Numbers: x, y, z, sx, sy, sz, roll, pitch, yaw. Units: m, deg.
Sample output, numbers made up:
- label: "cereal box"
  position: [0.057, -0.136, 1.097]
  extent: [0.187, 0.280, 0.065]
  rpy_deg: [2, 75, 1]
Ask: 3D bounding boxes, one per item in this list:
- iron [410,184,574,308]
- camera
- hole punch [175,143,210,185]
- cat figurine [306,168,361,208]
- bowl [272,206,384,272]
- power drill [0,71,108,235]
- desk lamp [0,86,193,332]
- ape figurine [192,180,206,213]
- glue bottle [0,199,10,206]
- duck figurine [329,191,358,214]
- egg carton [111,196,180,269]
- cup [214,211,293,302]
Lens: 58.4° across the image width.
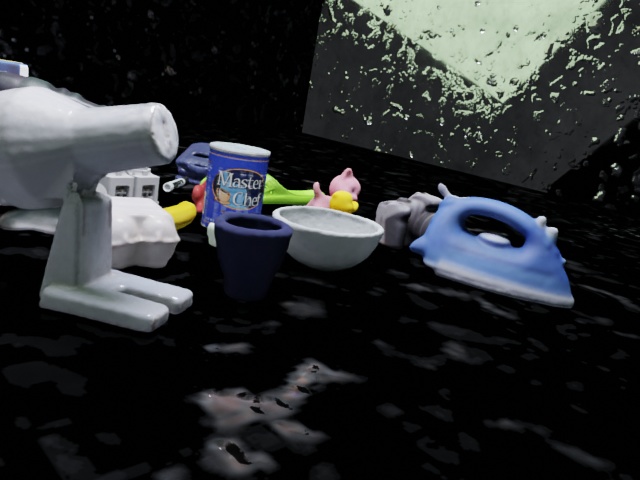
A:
- label: "iron"
  position: [0.283, 0.004, 0.906]
  extent: [0.257, 0.141, 0.119]
  rpy_deg: [16, 15, 24]
- label: "camera"
  position: [0.193, -0.030, 1.061]
  extent: [0.143, 0.101, 0.136]
  rpy_deg: [2, 16, -29]
- label: "hole punch"
  position: [-0.275, -0.179, 1.349]
  extent: [0.108, 0.091, 0.101]
  rpy_deg: [13, 14, 12]
- label: "cat figurine"
  position: [0.031, -0.089, 1.150]
  extent: [0.128, 0.118, 0.067]
  rpy_deg: [-2, 18, -40]
- label: "bowl"
  position: [0.008, 0.003, 0.858]
  extent: [0.167, 0.075, 0.167]
  rpy_deg: [9, 14, -2]
- label: "power drill"
  position: [-0.386, -0.118, 0.790]
  extent: [0.230, 0.208, 0.075]
  rpy_deg: [5, 15, -18]
- label: "desk lamp"
  position: [-0.227, -0.039, 0.577]
  extent: [0.203, 0.213, 0.118]
  rpy_deg: [12, 14, 9]
- label: "ape figurine"
  position: [-0.197, -0.099, 1.082]
  extent: [0.077, 0.092, 0.076]
  rpy_deg: [13, 14, 12]
- label: "glue bottle"
  position: [-0.491, -0.144, 0.894]
  extent: [0.037, 0.173, 0.077]
  rpy_deg: [-5, 20, -45]
- label: "duck figurine"
  position: [0.032, -0.048, 1.051]
  extent: [0.105, 0.086, 0.077]
  rpy_deg: [-5, 20, -45]
- label: "egg carton"
  position: [-0.254, -0.013, 0.754]
  extent: [0.107, 0.069, 0.149]
  rpy_deg: [0, 17, -34]
- label: "cup"
  position: [-0.092, 0.019, 0.685]
  extent: [0.092, 0.095, 0.117]
  rpy_deg: [-2, 18, -39]
